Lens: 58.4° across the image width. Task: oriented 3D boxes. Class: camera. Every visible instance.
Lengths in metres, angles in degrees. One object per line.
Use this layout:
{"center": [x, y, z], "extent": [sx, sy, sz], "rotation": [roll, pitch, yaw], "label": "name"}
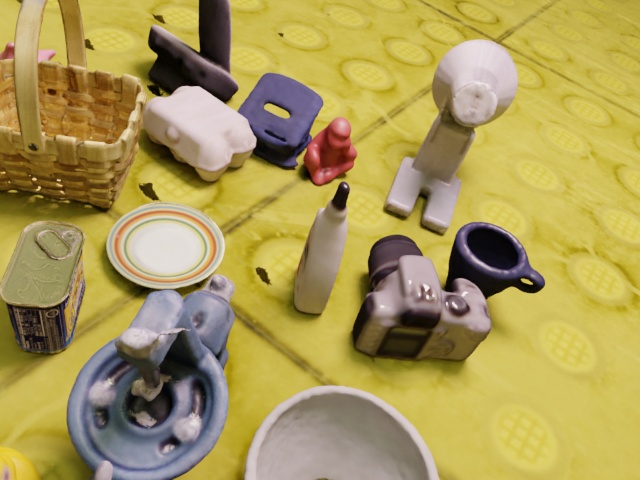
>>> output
{"center": [0.112, 0.056, 0.658], "extent": [0.143, 0.101, 0.136], "rotation": [7, 46, -12], "label": "camera"}

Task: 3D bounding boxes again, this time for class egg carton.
{"center": [-0.167, -0.148, 0.783], "extent": [0.150, 0.069, 0.107], "rotation": [36, 47, 16], "label": "egg carton"}

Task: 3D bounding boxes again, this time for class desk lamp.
{"center": [0.192, -0.155, 0.807], "extent": [0.118, 0.213, 0.203], "rotation": [22, 45, 3], "label": "desk lamp"}

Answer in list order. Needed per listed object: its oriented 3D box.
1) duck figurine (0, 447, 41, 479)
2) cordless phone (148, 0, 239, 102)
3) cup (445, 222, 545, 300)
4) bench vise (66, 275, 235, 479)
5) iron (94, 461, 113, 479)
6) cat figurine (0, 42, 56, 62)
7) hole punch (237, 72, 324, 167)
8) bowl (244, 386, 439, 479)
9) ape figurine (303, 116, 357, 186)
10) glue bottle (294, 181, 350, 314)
{"center": [-0.254, 0.182, 0.426], "extent": [0.104, 0.086, 0.078], "rotation": [36, 47, 17], "label": "duck figurine"}
{"center": [-0.184, -0.305, 0.844], "extent": [0.147, 0.185, 0.094], "rotation": [35, 47, 16], "label": "cordless phone"}
{"center": [0.206, 0.046, 0.704], "extent": [0.117, 0.095, 0.092], "rotation": [31, 46, 12], "label": "cup"}
{"center": [-0.129, 0.089, 0.461], "extent": [0.121, 0.220, 0.207], "rotation": [9, 45, -10], "label": "bench vise"}
{"center": [-0.149, 0.271, 0.336], "extent": [0.119, 0.141, 0.258], "rotation": [7, 46, -11], "label": "iron"}
{"center": [-0.396, -0.202, 0.723], "extent": [0.128, 0.118, 0.067], "rotation": [-11, 52, -27], "label": "cat figurine"}
{"center": [-0.059, -0.175, 0.829], "extent": [0.108, 0.091, 0.101], "rotation": [26, 45, 7], "label": "hole punch"}
{"center": [0.014, 0.217, 0.490], "extent": [0.167, 0.075, 0.167], "rotation": [10, 45, -10], "label": "bowl"}
{"center": [0.018, -0.133, 0.814], "extent": [0.078, 0.092, 0.076], "rotation": [7, 46, -11], "label": "ape figurine"}
{"center": [0.006, 0.002, 0.623], "extent": [0.037, 0.173, 0.078], "rotation": [8, 46, -11], "label": "glue bottle"}
